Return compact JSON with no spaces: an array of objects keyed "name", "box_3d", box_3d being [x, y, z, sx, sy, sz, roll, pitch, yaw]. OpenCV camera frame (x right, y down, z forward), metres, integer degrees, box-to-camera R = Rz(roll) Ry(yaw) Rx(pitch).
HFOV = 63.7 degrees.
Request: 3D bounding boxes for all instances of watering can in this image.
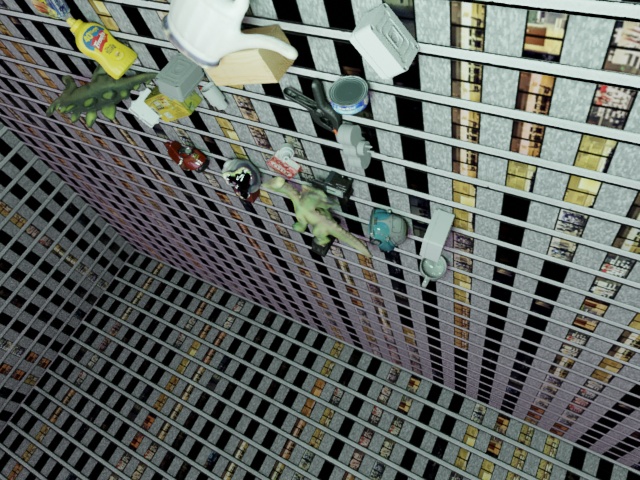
[{"name":"watering can","box_3d":[-0.202,-0.435,1.040,0.349,0.105,0.220,51,135,5]}]

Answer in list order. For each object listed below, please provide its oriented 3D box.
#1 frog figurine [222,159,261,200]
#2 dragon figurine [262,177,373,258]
[{"name":"frog figurine","box_3d":[-0.265,-0.222,1.740,0.136,0.121,0.162,28,-165,-18]},{"name":"dragon figurine","box_3d":[0.005,-0.081,1.606,0.411,0.124,0.239,28,164,5]}]
